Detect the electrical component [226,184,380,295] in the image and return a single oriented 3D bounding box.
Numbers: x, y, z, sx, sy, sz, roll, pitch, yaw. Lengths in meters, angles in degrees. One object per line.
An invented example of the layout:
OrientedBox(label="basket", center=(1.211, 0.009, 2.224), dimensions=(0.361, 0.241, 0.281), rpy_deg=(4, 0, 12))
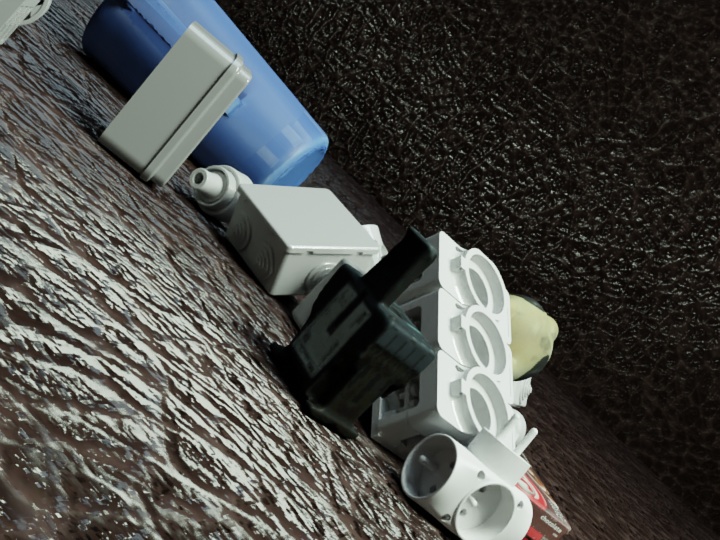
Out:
OrientedBox(label="electrical component", center=(-0.047, -0.023, 0.843), dimensions=(0.100, 0.048, 0.099), rpy_deg=(0, 35, -38))

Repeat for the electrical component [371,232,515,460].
OrientedBox(label="electrical component", center=(0.062, 0.060, 0.739), dimensions=(0.089, 0.062, 0.150), rpy_deg=(39, 40, -36))

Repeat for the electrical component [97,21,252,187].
OrientedBox(label="electrical component", center=(-0.136, -0.124, 0.802), dimensions=(0.057, 0.113, 0.078), rpy_deg=(39, 7, -14))

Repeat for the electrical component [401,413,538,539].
OrientedBox(label="electrical component", center=(0.077, 0.123, 0.654), dimensions=(0.077, 0.079, 0.044), rpy_deg=(40, -1, -31))

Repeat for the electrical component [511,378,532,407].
OrientedBox(label="electrical component", center=(0.122, 0.104, 1.067), dimensions=(0.100, 0.048, 0.100), rpy_deg=(10, -6, 19))

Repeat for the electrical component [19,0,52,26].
OrientedBox(label="electrical component", center=(-0.277, -0.226, 0.870), dimensions=(0.055, 0.055, 0.047), rpy_deg=(42, 3, -16))

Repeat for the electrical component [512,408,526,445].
OrientedBox(label="electrical component", center=(0.132, 0.149, 1.034), dimensions=(0.040, 0.040, 0.046), rpy_deg=(48, 12, 36))

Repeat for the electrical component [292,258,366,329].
OrientedBox(label="electrical component", center=(0.005, 0.044, 0.806), dimensions=(0.096, 0.061, 0.061), rpy_deg=(39, 8, -37))

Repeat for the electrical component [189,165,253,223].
OrientedBox(label="electrical component", center=(-0.114, -0.064, 0.869), dimensions=(0.043, 0.043, 0.062), rpy_deg=(47, 8, 27))

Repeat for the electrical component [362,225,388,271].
OrientedBox(label="electrical component", center=(0.000, 0.000, 0.948), dimensions=(0.079, 0.044, 0.077), rpy_deg=(25, 51, -75))

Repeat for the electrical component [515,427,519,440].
OrientedBox(label="electrical component", center=(0.099, 0.132, 0.900), dimensions=(0.055, 0.045, 0.045), rpy_deg=(45, 6, 3))
